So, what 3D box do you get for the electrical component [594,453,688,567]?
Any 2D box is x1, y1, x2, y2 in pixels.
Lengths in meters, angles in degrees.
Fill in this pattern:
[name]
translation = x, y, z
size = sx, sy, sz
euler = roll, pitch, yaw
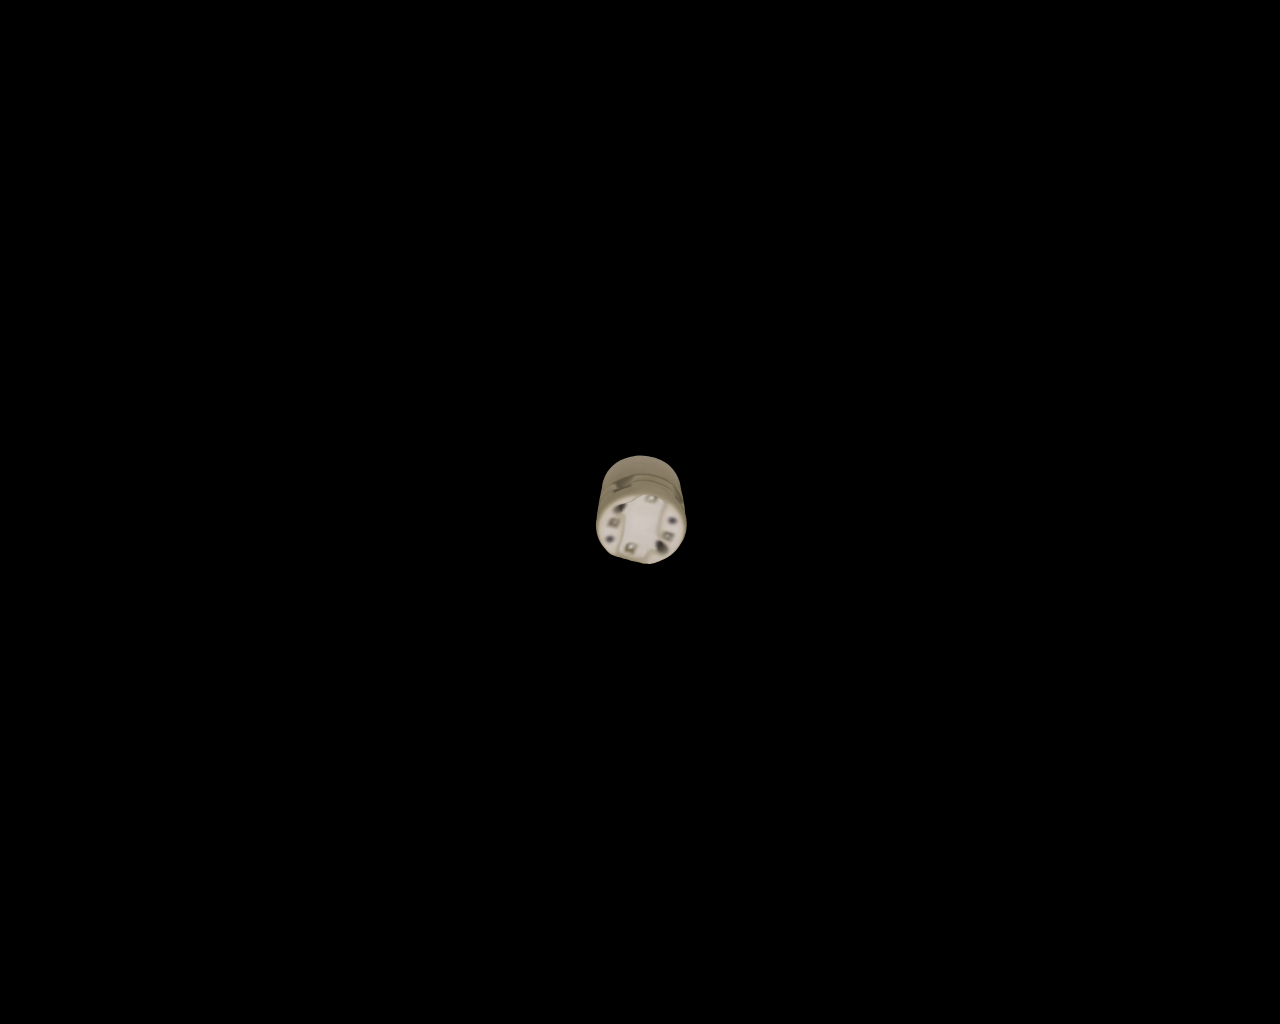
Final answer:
[electrical component]
translation = 0.001, -0.003, 0.650
size = 0.055, 0.055, 0.047
euler = 0, 36, 0
